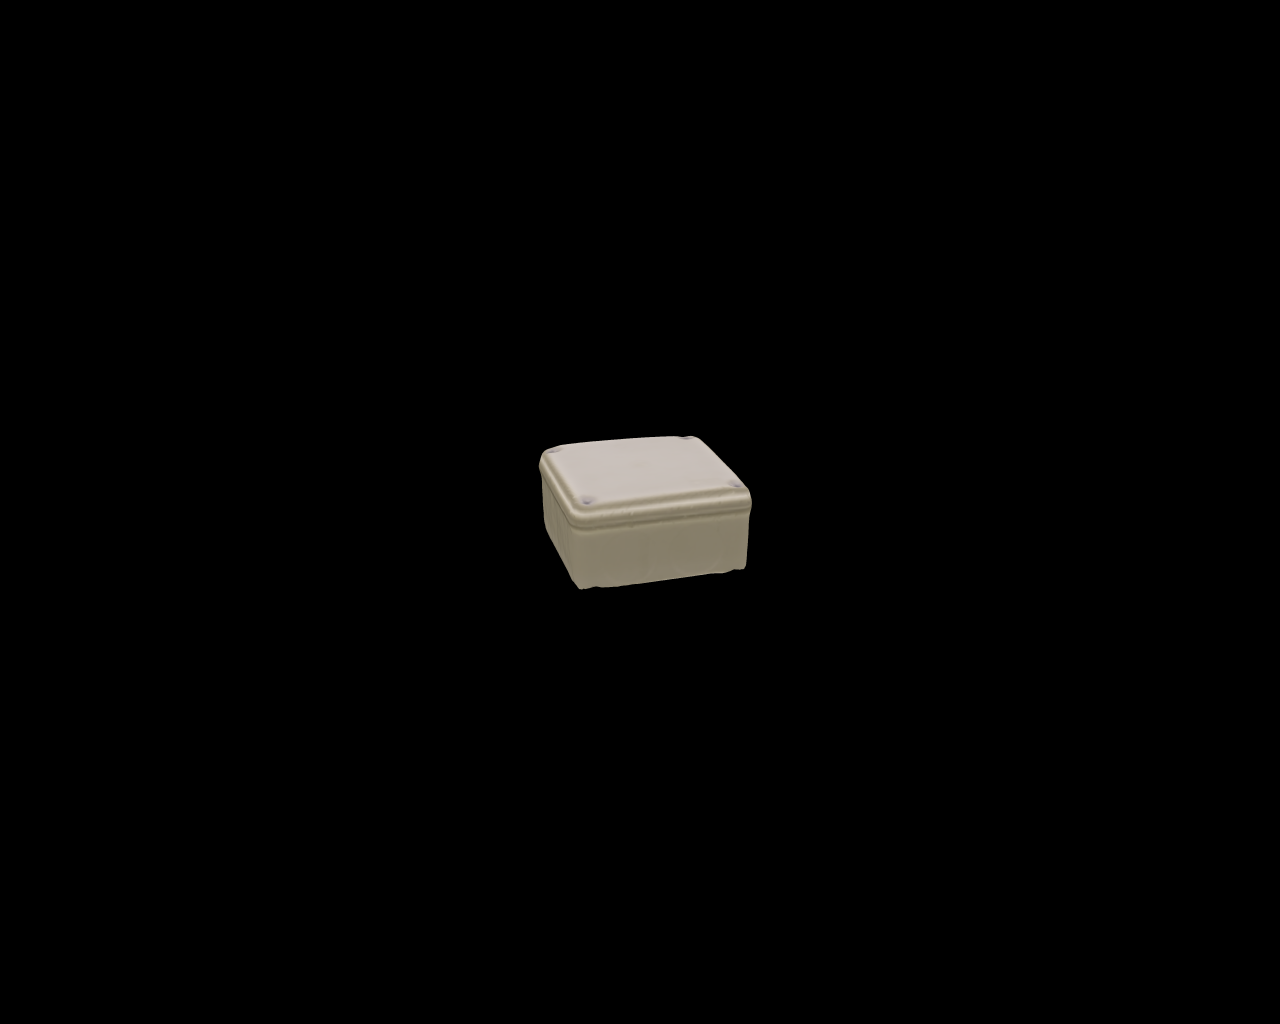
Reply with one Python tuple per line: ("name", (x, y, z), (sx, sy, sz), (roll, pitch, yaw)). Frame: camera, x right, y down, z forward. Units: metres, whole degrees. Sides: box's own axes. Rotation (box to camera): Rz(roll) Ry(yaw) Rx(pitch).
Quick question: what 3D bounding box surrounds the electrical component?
("electrical component", (0.001, -0.003, 0.650), (0.109, 0.056, 0.109), (-6, 23, -14))
